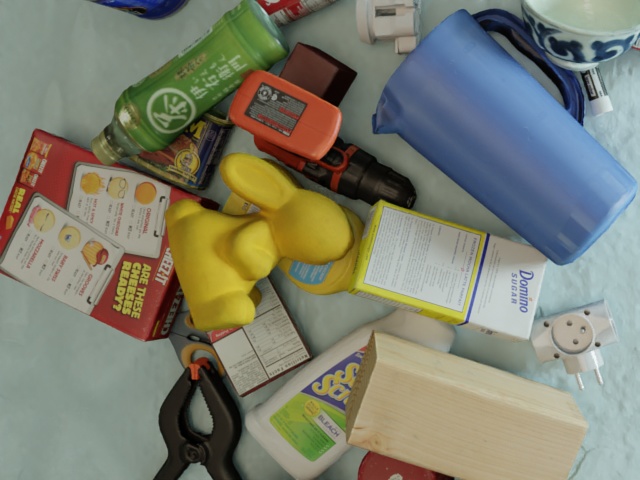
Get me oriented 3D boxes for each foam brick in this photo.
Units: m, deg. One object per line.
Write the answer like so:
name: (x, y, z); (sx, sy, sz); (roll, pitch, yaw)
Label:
foam brick: (-0.004, -0.162, 1.080); (0.051, 0.078, 0.053); (34, 102, 11)

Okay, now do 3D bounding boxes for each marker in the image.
marker: (0.255, -0.179, 1.030); (0.020, 0.020, 0.121); (-18, 88, 17)

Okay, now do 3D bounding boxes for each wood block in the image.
wood block: (0.135, 0.169, 1.019); (0.206, 0.090, 0.091); (18, 104, -4)

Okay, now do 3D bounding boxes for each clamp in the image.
clamp: (-0.140, 0.233, 1.165); (0.165, 0.036, 0.210); (-3, 99, 17)

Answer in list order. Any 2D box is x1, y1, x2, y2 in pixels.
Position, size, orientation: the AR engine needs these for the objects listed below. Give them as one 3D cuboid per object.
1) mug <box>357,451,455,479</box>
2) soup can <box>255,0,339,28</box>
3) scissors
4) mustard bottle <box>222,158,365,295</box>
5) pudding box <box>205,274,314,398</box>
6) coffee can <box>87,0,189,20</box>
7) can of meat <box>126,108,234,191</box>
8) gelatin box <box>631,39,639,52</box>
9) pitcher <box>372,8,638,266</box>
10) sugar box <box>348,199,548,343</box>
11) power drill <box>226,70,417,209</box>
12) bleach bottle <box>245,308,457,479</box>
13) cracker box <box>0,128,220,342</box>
mug: (0.096, 0.240, 1.074); (0.117, 0.081, 0.093); (28, 101, 14)
soup can: (-0.015, -0.265, 1.082); (0.102, 0.068, 0.068); (-22, 87, 16)
scissors: (-0.177, 0.106, 1.183); (0.202, 0.016, 0.096); (3, 94, 17)
mustard bottle: (-0.007, 0.001, 1.102); (0.192, 0.058, 0.096); (33, 103, 13)
pudding box: (-0.071, 0.096, 1.126); (0.090, 0.039, 0.113); (-28, 88, -2)
coffee can: (-0.199, -0.287, 1.098); (0.103, 0.140, 0.103); (1, 94, 17)
can of meat: (-0.151, -0.111, 1.140); (0.102, 0.057, 0.084); (28, 103, 13)
gelatin box: (0.332, -0.206, 1.000); (0.089, 0.030, 0.073); (20, 100, 15)
pitcher: (0.183, -0.100, 1.010); (0.243, 0.144, 0.149); (43, 116, 6)
sugar box: (0.124, 0.031, 1.032); (0.176, 0.048, 0.093); (18, 78, -7)
power drill: (0.000, -0.089, 1.029); (0.184, 0.187, 0.057); (26, 85, 16)
bleach bottle: (0.043, 0.133, 1.094); (0.102, 0.068, 0.251); (46, 103, 4)
cracker box: (-0.237, -0.006, 1.159); (0.214, 0.072, 0.164); (23, 94, 15)
